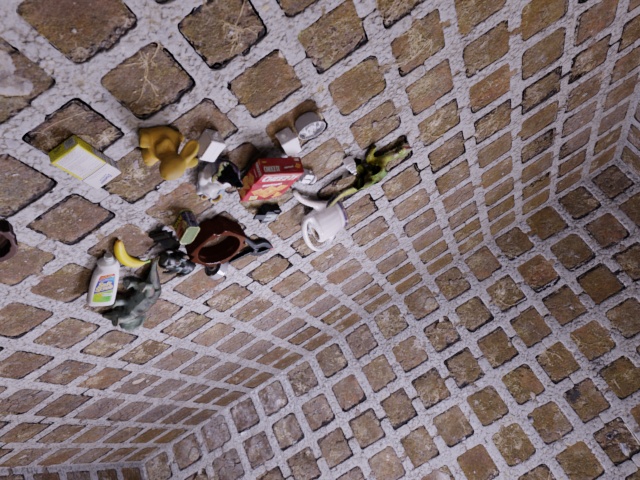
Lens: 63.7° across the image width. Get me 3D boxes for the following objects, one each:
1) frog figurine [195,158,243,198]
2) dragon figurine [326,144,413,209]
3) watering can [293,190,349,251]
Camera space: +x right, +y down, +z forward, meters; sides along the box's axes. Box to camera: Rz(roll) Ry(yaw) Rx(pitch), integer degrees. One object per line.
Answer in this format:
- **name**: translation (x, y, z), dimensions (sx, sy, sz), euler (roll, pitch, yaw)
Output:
- **frog figurine**: translation (-0.348, -0.206, 1.728), dimensions (0.138, 0.122, 0.158), euler (-14, -176, -42)
- **dragon figurine**: translation (0.211, -0.261, 2.143), dimensions (0.406, 0.124, 0.242), euler (-41, 158, 18)
- **watering can**: translation (0.007, -0.109, 2.160), dimensions (0.227, 0.105, 0.340), euler (-35, 131, -23)
